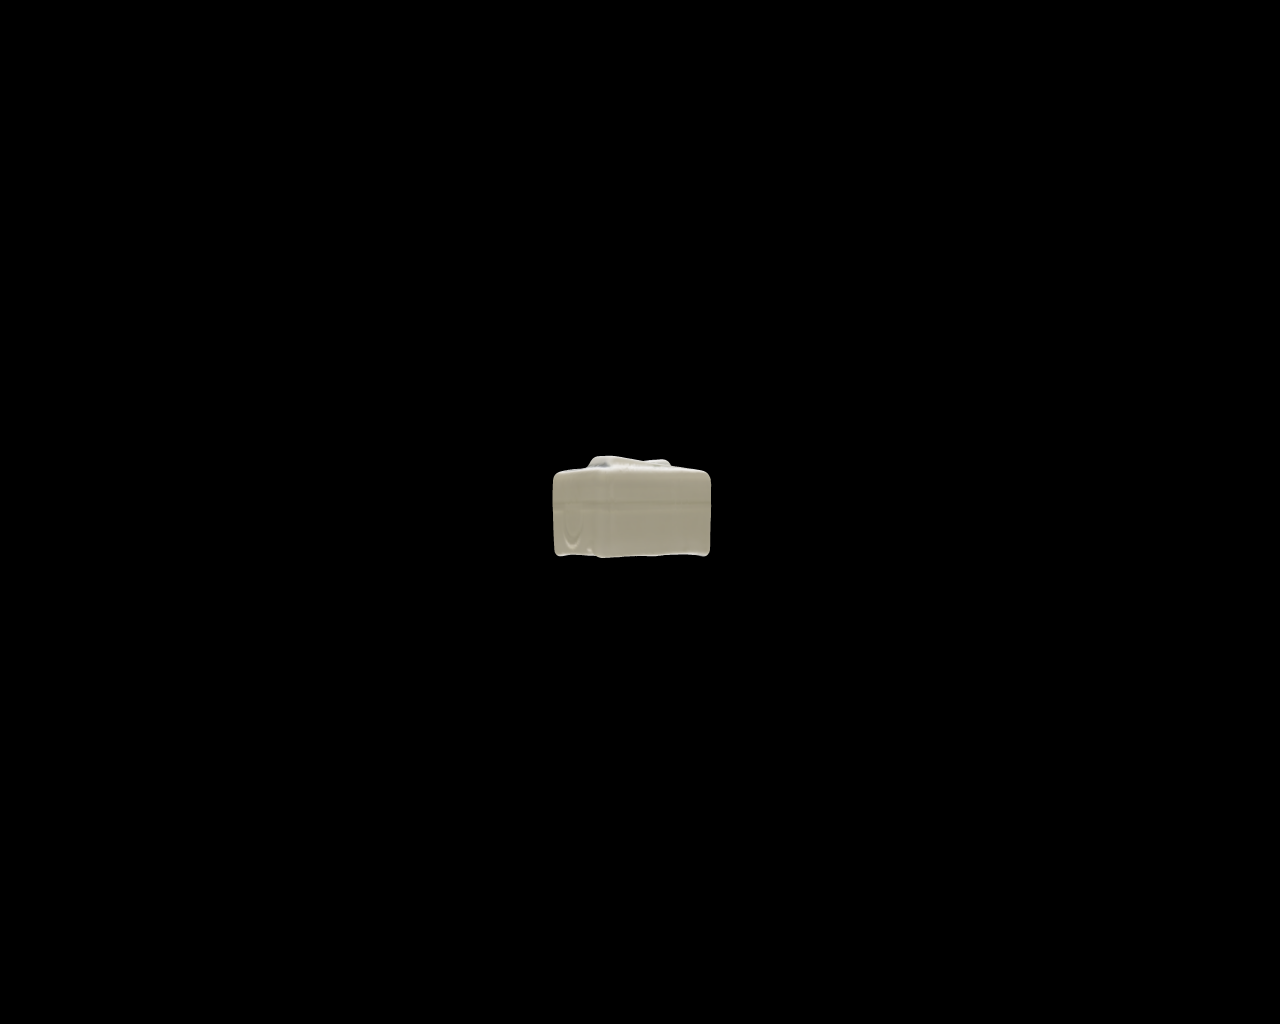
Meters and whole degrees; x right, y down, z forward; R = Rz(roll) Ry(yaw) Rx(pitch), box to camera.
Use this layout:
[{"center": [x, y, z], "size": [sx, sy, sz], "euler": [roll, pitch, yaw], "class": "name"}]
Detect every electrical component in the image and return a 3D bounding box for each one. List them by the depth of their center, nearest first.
[{"center": [0.001, -0.003, 0.650], "size": [0.096, 0.061, 0.061], "euler": [0, 0, -32], "class": "electrical component"}]
